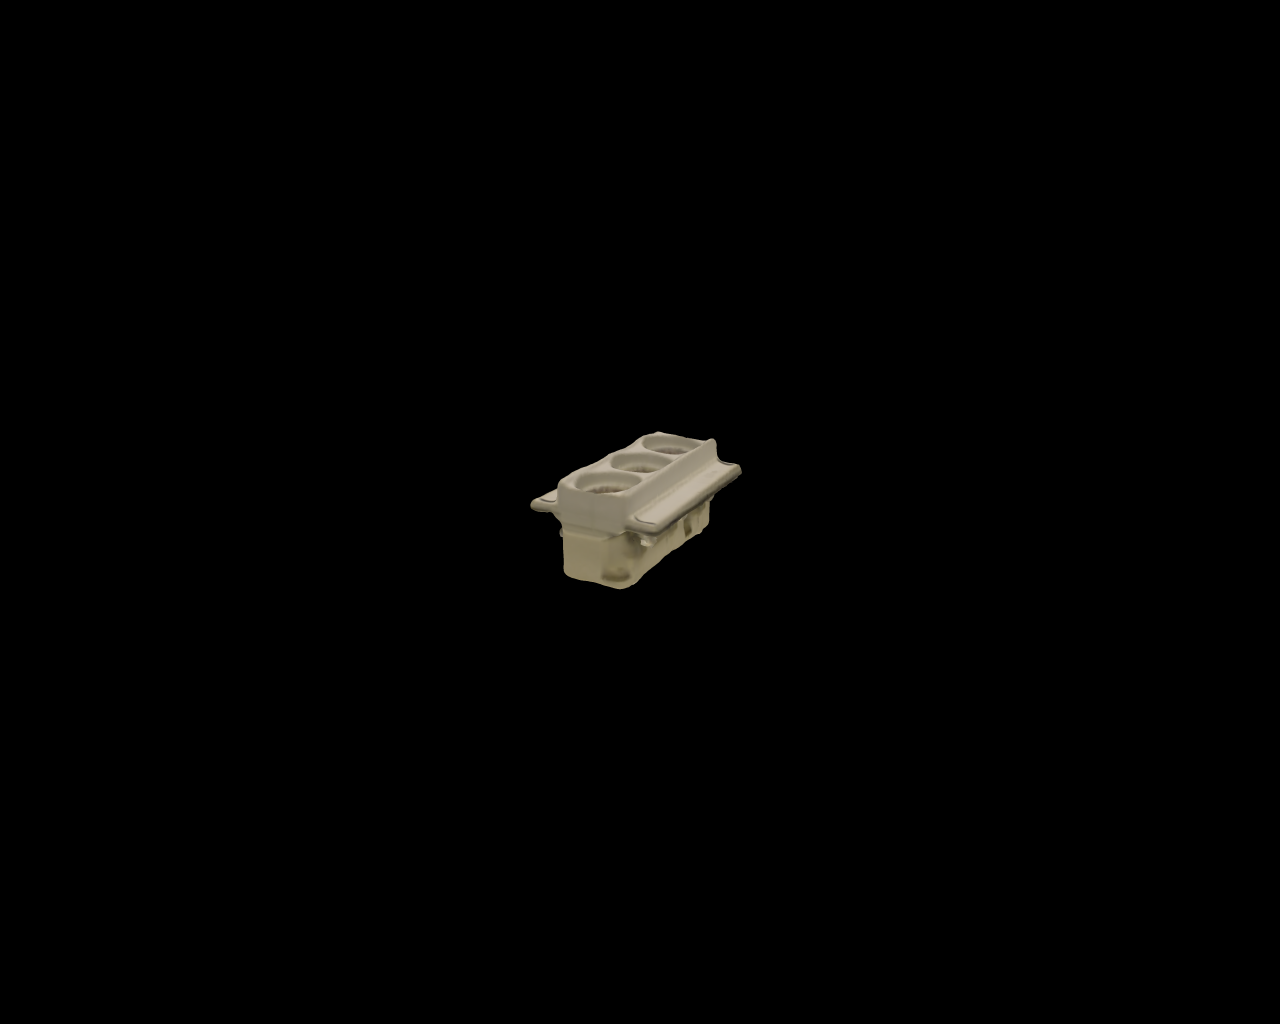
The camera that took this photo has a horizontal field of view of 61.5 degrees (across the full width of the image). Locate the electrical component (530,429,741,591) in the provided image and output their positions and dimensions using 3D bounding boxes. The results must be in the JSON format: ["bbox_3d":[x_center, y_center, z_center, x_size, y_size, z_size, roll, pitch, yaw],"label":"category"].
[{"bbox_3d":[0.001,-0.003,0.650,0.079,0.063,0.121,10,23,26],"label":"electrical component"}]
